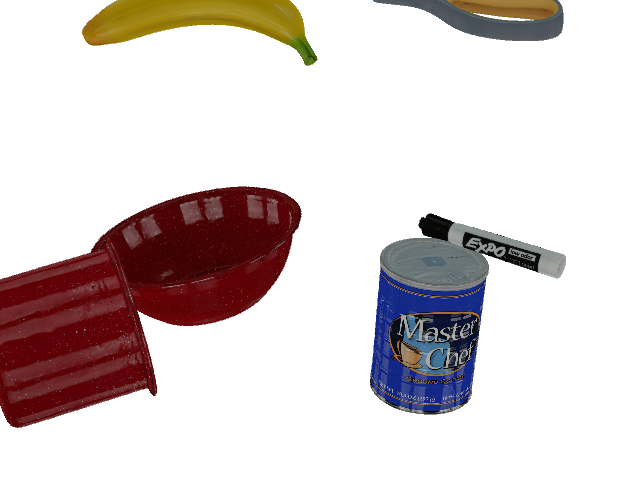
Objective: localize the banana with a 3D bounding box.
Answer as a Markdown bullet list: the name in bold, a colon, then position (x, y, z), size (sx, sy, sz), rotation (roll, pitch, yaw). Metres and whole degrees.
- **banana**: position (-0.099, -0.190, 0.902), size (0.198, 0.069, 0.037), rotation (4, -33, 0)

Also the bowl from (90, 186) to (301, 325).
- **bowl**: position (-0.088, 0.017, 0.799), size (0.162, 0.055, 0.162), rotation (-11, 25, 5)

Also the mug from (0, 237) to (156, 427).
- **mug**: position (-0.146, 0.055, 0.605), size (0.081, 0.093, 0.117), rotation (-17, 1, -14)

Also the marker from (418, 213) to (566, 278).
- **marker**: position (0.131, 0.002, 0.828), size (0.121, 0.020, 0.020), rotation (19, 10, 30)

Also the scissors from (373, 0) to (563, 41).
- **scissors**: position (0.056, -0.159, 0.648), size (0.202, 0.016, 0.096), rotation (20, 44, 25)

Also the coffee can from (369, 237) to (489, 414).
- **coffee can**: position (0.104, 0.081, 1.033), size (0.103, 0.140, 0.103), rotation (3, 25, -1)
